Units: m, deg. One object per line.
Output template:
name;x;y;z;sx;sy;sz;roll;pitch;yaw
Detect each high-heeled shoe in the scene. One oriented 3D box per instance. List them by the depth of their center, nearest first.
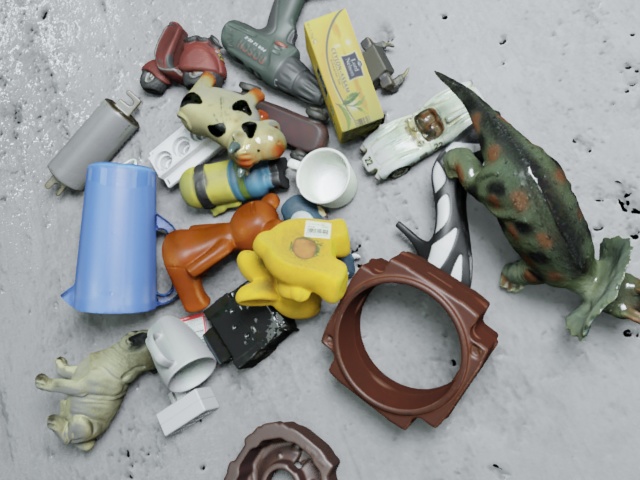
high-heeled shoe;0.217;-0.053;0.759;0.145;0.086;0.248;40;100;19

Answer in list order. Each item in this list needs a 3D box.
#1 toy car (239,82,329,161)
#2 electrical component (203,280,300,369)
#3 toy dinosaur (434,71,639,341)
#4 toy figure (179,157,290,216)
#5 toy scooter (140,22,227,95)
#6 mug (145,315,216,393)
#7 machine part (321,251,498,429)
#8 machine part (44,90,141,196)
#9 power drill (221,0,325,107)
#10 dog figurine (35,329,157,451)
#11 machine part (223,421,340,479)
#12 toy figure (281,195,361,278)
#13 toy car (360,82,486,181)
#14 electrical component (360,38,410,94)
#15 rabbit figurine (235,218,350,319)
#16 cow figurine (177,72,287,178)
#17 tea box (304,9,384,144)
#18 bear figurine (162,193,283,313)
toy car;-0.073;-0.197;0.897;0.202;0.053;0.089;26;110;23
electrical component;-0.117;0.136;0.850;0.134;0.058;0.115;-40;69;8
toy dinosaur;0.263;-0.037;0.650;0.131;0.192;0.404;-38;101;-6
toy figure;-0.144;-0.100;0.883;0.180;0.089;0.082;-8;65;20
toy scooter;-0.242;-0.331;0.969;0.184;0.075;0.135;7;83;24
mug;-0.229;0.168;0.827;0.081;0.109;0.107;-49;57;8
machine part;0.117;0.133;0.727;0.201;0.087;0.201;34;112;20
machine part;-0.419;-0.175;0.998;0.243;0.079;0.079;-46;70;5
power drill;-0.042;-0.352;0.907;0.232;0.086;0.207;29;97;20
dog figurine;-0.340;0.248;0.893;0.191;0.121;0.172;-14;110;-1
machine part;-0.052;0.358;0.789;0.180;0.056;0.179;-4;78;18
toy figure;-0.002;-0.002;0.838;0.154;0.058;0.064;51;133;18
toy car;0.155;-0.162;0.811;0.202;0.056;0.073;-29;73;12
electrical component;0.093;-0.272;0.861;0.078;0.045;0.102;-44;65;37
rabbit figurine;-0.038;0.061;0.763;0.162;0.173;0.122;-3;54;-5
cow figurine;-0.137;-0.175;0.829;0.195;0.085;0.127;26;62;21
tea box;0.034;-0.241;0.809;0.068;0.098;0.169;-19;88;1
bear figurine;-0.142;0.012;0.849;0.196;0.131;0.120;-18;40;-4
